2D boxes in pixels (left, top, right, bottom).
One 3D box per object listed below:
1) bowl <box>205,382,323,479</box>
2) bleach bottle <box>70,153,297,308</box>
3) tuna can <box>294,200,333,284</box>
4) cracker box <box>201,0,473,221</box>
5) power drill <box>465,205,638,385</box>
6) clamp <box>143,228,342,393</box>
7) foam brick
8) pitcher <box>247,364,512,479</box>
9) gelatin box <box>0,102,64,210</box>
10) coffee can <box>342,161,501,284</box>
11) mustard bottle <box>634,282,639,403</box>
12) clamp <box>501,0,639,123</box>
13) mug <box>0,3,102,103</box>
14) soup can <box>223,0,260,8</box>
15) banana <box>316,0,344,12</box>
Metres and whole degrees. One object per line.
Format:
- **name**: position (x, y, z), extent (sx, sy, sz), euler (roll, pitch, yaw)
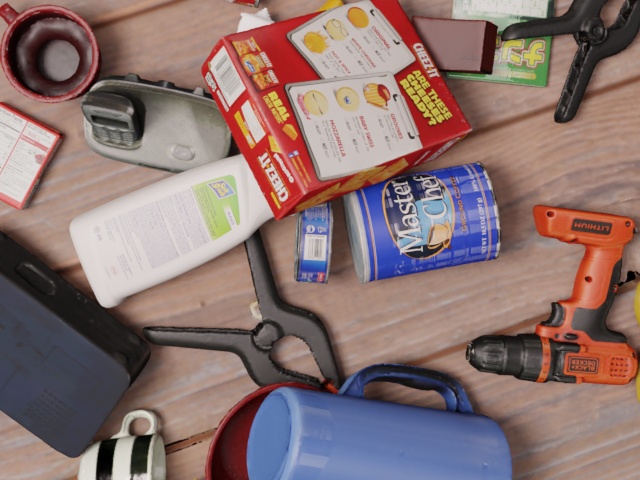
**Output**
- **bowl**: position (-0.051, 0.217, 1.094), extent (0.161, 0.055, 0.162), euler (-5, 101, -27)
- **bleach bottle**: position (-0.114, -0.020, 1.054), extent (0.251, 0.068, 0.102), euler (-19, 101, 10)
- **tuna can**: position (-0.007, 0.001, 1.084), extent (0.033, 0.086, 0.086), euler (3, 94, -4)
- **cracker box**: position (0.016, -0.130, 1.012), extent (0.213, 0.072, 0.164), euler (-22, 80, -35)
- **power drill**: position (0.252, 0.059, 1.125), extent (0.184, 0.057, 0.188), euler (5, 96, -9)
- **clamp**: position (-0.067, 0.101, 1.110), extent (0.164, 0.036, 0.210), euler (-43, 99, 2)
- **foam brick**: position (0.135, -0.197, 1.084), extent (0.078, 0.051, 0.053), euler (8, 98, 20)
- **pitcher**: position (0.056, 0.208, 1.053), extent (0.242, 0.149, 0.145), euler (16, 106, -25)
- **gelatin box**: position (-0.313, -0.085, 1.080), extent (0.073, 0.030, 0.089), euler (28, 91, -5)
- **coffee can**: position (0.101, -0.018, 1.083), extent (0.140, 0.103, 0.103), euler (-10, 95, -4)
- **mustard bottle**: position (0.384, 0.082, 1.136), extent (0.096, 0.058, 0.191), euler (-4, 94, -4)
- **clamp**: position (0.280, -0.205, 1.114), extent (0.171, 0.039, 0.120), euler (-31, 112, -7)
- **mug**: position (-0.269, -0.187, 1.050), extent (0.117, 0.081, 0.093), euler (41, 90, -6)
- **soup can**: position (-0.105, -0.276, 1.064), extent (0.102, 0.068, 0.068), euler (11, 93, -5)
- **banana**: position (-0.002, -0.149, 1.100), extent (0.069, 0.037, 0.198), euler (-7, 96, -23)
